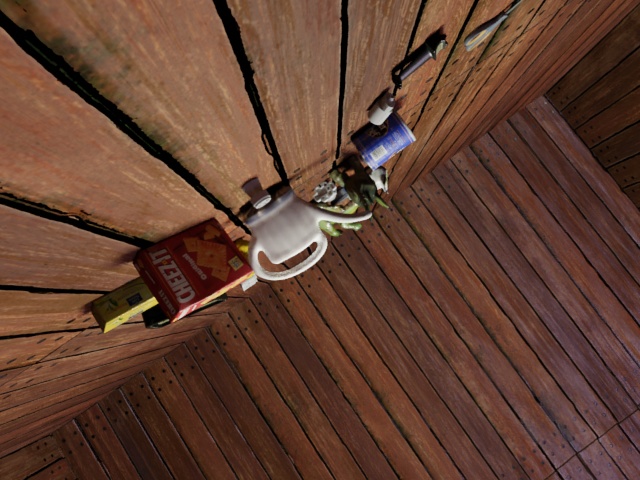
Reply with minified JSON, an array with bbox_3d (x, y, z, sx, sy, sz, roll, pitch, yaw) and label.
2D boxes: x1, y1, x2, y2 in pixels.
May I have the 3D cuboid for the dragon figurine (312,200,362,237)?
[{"bbox_3d":[0.006,-0.095,1.892,0.408,0.124,0.239,-17,155,16],"label":"dragon figurine"}]

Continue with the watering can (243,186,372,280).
[{"bbox_3d":[-0.052,-0.046,1.355,0.348,0.223,0.104,-35,-169,-5],"label":"watering can"}]

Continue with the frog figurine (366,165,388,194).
[{"bbox_3d":[0.173,-0.220,1.919,0.159,0.122,0.138,0,-172,10],"label":"frog figurine"}]
